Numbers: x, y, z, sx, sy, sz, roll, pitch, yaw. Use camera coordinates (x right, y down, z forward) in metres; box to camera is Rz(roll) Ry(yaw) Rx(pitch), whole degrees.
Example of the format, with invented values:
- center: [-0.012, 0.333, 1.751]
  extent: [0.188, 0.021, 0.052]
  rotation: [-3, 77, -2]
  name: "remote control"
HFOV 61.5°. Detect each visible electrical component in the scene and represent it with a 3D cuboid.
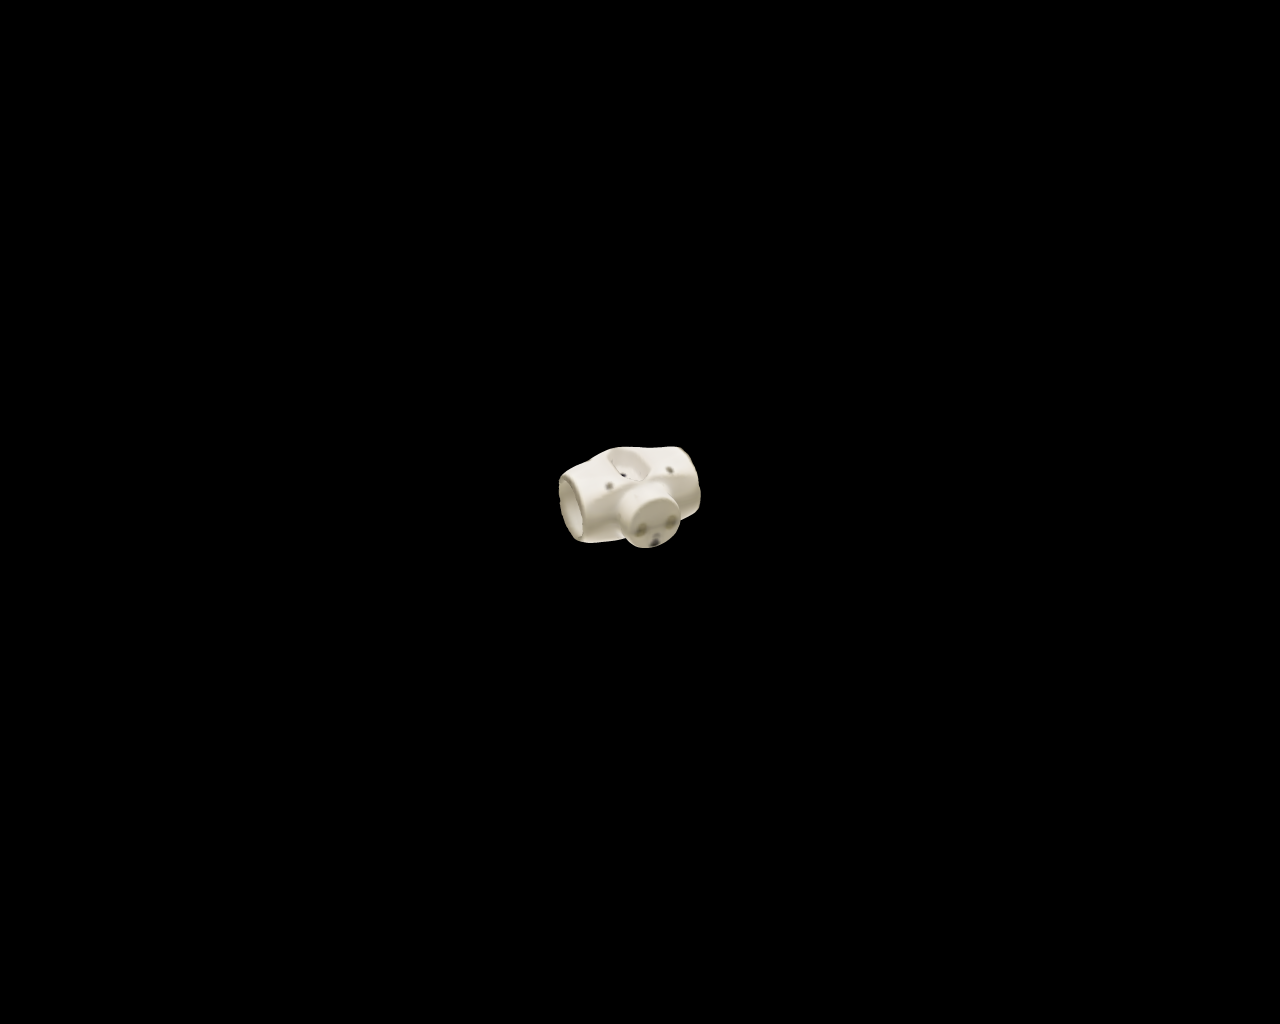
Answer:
- center: [0.001, -0.003, 0.650]
  extent: [0.077, 0.043, 0.079]
  rotation: [-14, 36, -20]
  name: "electrical component"
